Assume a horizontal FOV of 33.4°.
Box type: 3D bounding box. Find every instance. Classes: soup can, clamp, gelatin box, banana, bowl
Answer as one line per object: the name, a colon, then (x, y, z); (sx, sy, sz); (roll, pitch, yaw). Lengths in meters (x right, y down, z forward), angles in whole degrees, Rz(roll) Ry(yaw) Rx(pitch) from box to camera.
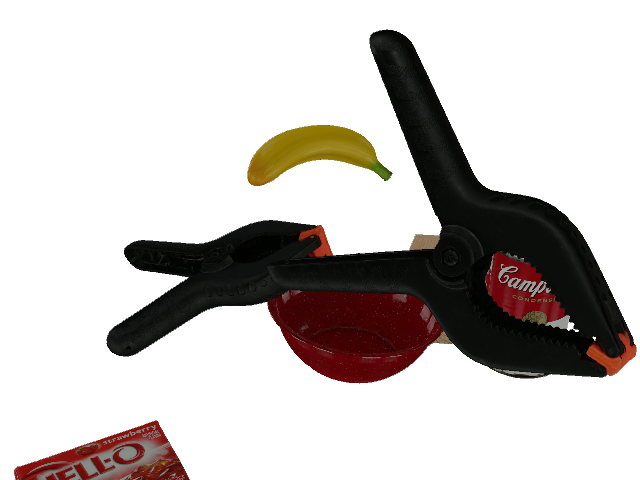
soup can: (0.155, 0.044, 0.801); (0.068, 0.102, 0.068); (2, 28, -1)
clamp: (0.075, -0.005, 0.564); (0.210, 0.165, 0.036); (29, 26, 25)
gelatin box: (-0.121, 0.144, 0.603); (0.089, 0.030, 0.073); (-16, 28, -20)
banana: (-0.007, -0.093, 1.134); (0.197, 0.037, 0.070); (-7, 48, -40)
clamp: (-0.078, 0.030, 0.777); (0.172, 0.120, 0.039); (-12, -48, 17)
bowl: (0.031, 0.081, 0.969); (0.162, 0.055, 0.162); (4, 28, -3)

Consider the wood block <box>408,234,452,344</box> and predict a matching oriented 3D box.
wood block: (0.172, 0.070, 1.620); (0.091, 0.090, 0.206); (4, 22, 13)
